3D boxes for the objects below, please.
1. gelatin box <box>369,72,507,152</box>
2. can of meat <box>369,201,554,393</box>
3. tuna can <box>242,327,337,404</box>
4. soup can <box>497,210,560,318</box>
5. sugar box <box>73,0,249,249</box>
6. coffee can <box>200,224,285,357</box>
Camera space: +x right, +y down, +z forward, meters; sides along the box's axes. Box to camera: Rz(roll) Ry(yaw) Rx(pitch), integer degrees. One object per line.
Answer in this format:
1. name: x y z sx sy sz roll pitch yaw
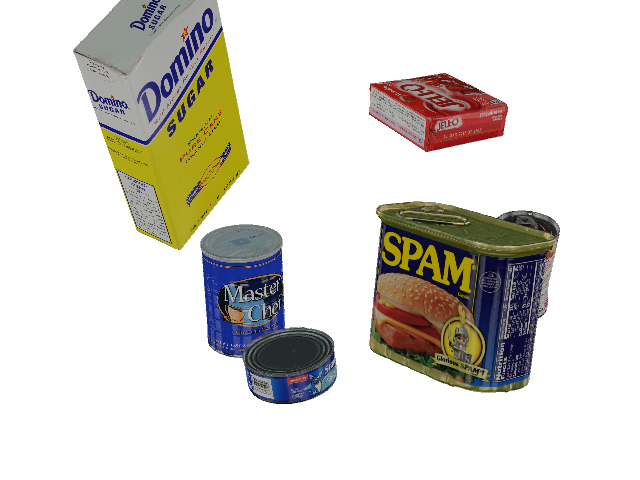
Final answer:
1. gelatin box: 0.091 -0.103 0.837 0.073 0.030 0.089 -12 30 -25
2. can of meat: 0.074 0.030 0.594 0.057 0.084 0.102 -7 18 -40
3. tuna can: -0.028 0.116 0.990 0.086 0.034 0.086 -7 24 3
4. soup can: 0.219 0.028 1.155 0.068 0.102 0.068 1 30 -1
5. sugar box: -0.096 -0.083 0.693 0.048 0.093 0.176 25 -29 18
6. coffee can: -0.097 0.063 1.360 0.103 0.140 0.103 -1 24 0
